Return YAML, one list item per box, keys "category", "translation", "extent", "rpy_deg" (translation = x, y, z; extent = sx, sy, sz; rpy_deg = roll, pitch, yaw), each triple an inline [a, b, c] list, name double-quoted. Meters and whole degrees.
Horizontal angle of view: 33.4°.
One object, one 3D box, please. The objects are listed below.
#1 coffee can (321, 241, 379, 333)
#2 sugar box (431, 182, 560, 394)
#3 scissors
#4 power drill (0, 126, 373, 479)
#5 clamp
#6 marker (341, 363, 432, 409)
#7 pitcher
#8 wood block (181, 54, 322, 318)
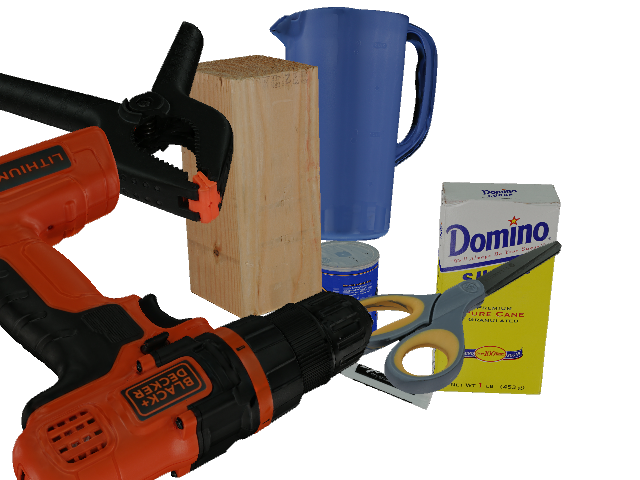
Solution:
- category: "coffee can"
  translation: [0.032, 0.083, 1.520]
  extent: [0.103, 0.140, 0.103]
  rpy_deg: [0, 21, 0]
- category: "sugar box"
  translation: [0.142, 0.041, 0.880]
  extent: [0.093, 0.176, 0.048]
  rpy_deg: [1, 26, 3]
- category: "scissors"
  translation: [0.101, 0.048, 0.690]
  extent: [0.201, 0.016, 0.096]
  rpy_deg: [-14, 38, -22]
- category: "power drill"
  translation: [-0.091, 0.026, 0.521]
  extent: [0.184, 0.057, 0.188]
  rpy_deg: [-24, 56, -31]
- category: "clamp"
  translation: [-0.112, -0.085, 0.729]
  extent: [0.164, 0.036, 0.210]
  rpy_deg: [-27, 47, -26]
- category: "marker"
  translation: [0.053, 0.139, 1.072]
  extent: [0.121, 0.020, 0.020]
  rpy_deg: [21, 4, 12]
- category: "pitcher"
  translation: [0.034, -0.125, 1.144]
  extent: [0.149, 0.243, 0.144]
  rpy_deg: [4, 8, 23]
- category: "wood block"
  translation: [-0.060, -0.050, 0.929]
  extent: [0.090, 0.206, 0.091]
  rpy_deg: [-16, 24, -36]
